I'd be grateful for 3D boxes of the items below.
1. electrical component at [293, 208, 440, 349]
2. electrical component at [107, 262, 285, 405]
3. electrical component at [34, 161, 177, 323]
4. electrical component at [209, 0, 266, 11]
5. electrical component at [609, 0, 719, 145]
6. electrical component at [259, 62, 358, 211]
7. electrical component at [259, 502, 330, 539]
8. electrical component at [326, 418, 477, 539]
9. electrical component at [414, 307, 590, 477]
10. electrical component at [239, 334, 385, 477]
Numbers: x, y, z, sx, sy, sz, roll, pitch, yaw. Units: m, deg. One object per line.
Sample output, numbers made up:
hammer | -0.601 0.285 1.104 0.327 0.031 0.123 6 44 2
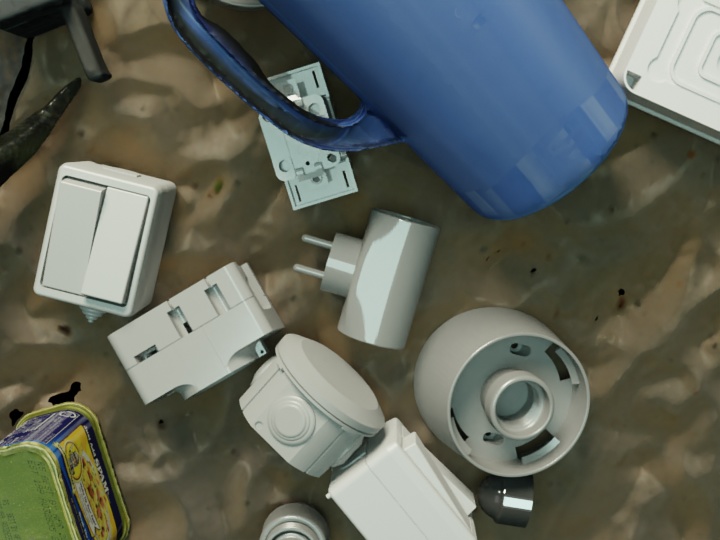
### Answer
electrical component | 0.000 0.000 0.654 0.079 0.044 0.077 16 97 0
electrical component | -0.097 0.042 0.656 0.089 0.050 0.055 -30 87 5
electrical component | -0.155 -0.013 0.649 0.062 0.061 0.096 14 97 0
electrical component | -0.064 -0.200 0.619 0.099 0.064 0.099 -1 94 -11
electrical component | 0.210 -0.118 0.626 0.113 0.057 0.078 24 97 -1
electrical component | -0.033 -0.078 0.636 0.042 0.064 0.081 -17 97 6
electrical component | -0.042 0.172 0.668 0.043 0.062 0.043 0 97 2
electrical component | 0.033 0.146 0.662 0.061 0.061 0.096 -38 94 6
electrical component | 0.089 0.076 0.663 0.099 0.064 0.099 -2 101 -11
electrical component | -0.028 0.081 0.648 0.080 0.080 0.051 41 101 -3
